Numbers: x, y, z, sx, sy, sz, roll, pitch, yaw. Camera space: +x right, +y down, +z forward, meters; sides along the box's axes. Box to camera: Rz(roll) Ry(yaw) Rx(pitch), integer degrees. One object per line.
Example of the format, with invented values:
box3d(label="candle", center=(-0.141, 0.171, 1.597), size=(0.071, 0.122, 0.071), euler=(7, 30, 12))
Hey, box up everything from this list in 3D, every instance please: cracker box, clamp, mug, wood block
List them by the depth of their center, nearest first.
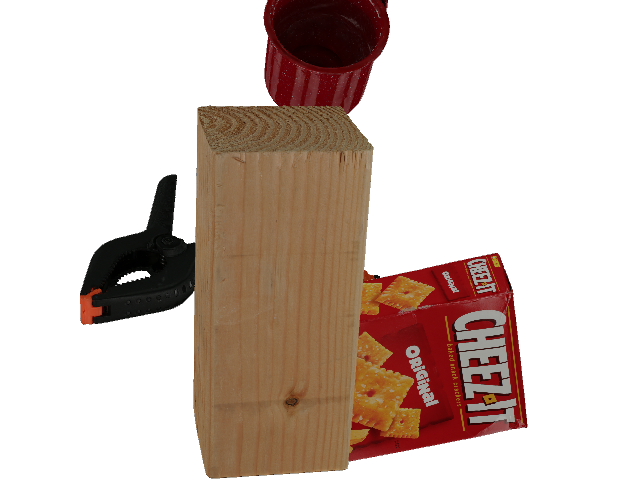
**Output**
box3d(label="wood block", center=(-0.028, 0.030, 0.642), size=(0.090, 0.206, 0.090), euler=(-1, 23, -12))
box3d(label="mug", center=(0.008, -0.151, 0.820), size=(0.093, 0.117, 0.081), euler=(40, -24, 12))
box3d(label="clamp", center=(-0.138, 0.009, 0.932), size=(0.165, 0.036, 0.209), euler=(29, 40, 31))
box3d(label="cracker box", center=(0.073, 0.115, 0.977), size=(0.213, 0.164, 0.072), euler=(-11, 33, 3))

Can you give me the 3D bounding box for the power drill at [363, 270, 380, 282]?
box3d(label="power drill", center=(0.110, 0.080, 1.204), size=(0.187, 0.057, 0.184), euler=(-2, 27, -3))
